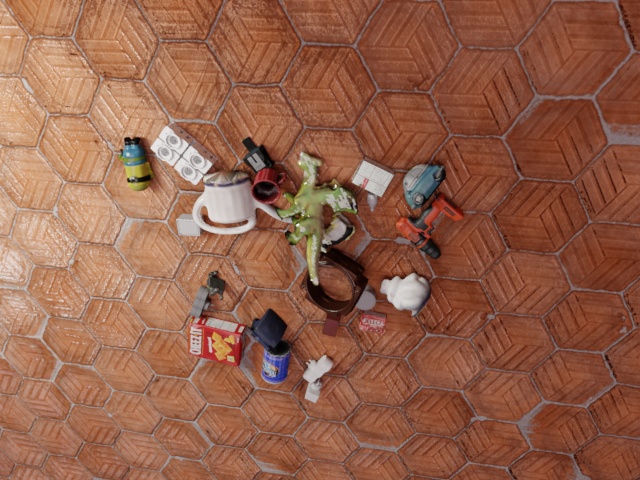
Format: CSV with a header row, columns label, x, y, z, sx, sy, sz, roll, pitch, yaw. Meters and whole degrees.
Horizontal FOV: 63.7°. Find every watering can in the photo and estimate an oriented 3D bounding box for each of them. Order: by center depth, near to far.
label,x,y,z,sx,sy,sz,roll,pitch,yaw
watering can,-0.254,-0.128,1.711,0.348,0.106,0.220,-6,115,-2

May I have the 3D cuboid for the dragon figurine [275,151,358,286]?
label,x,y,z,sx,sy,sz,roll,pitch,yaw
dragon figurine,0.005,-0.082,1.633,0.241,0.123,0.410,-23,90,18

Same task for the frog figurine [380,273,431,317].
label,x,y,z,sx,sy,sz,roll,pitch,yaw
frog figurine,0.289,0.169,1.739,0.160,0.122,0.138,32,86,4
